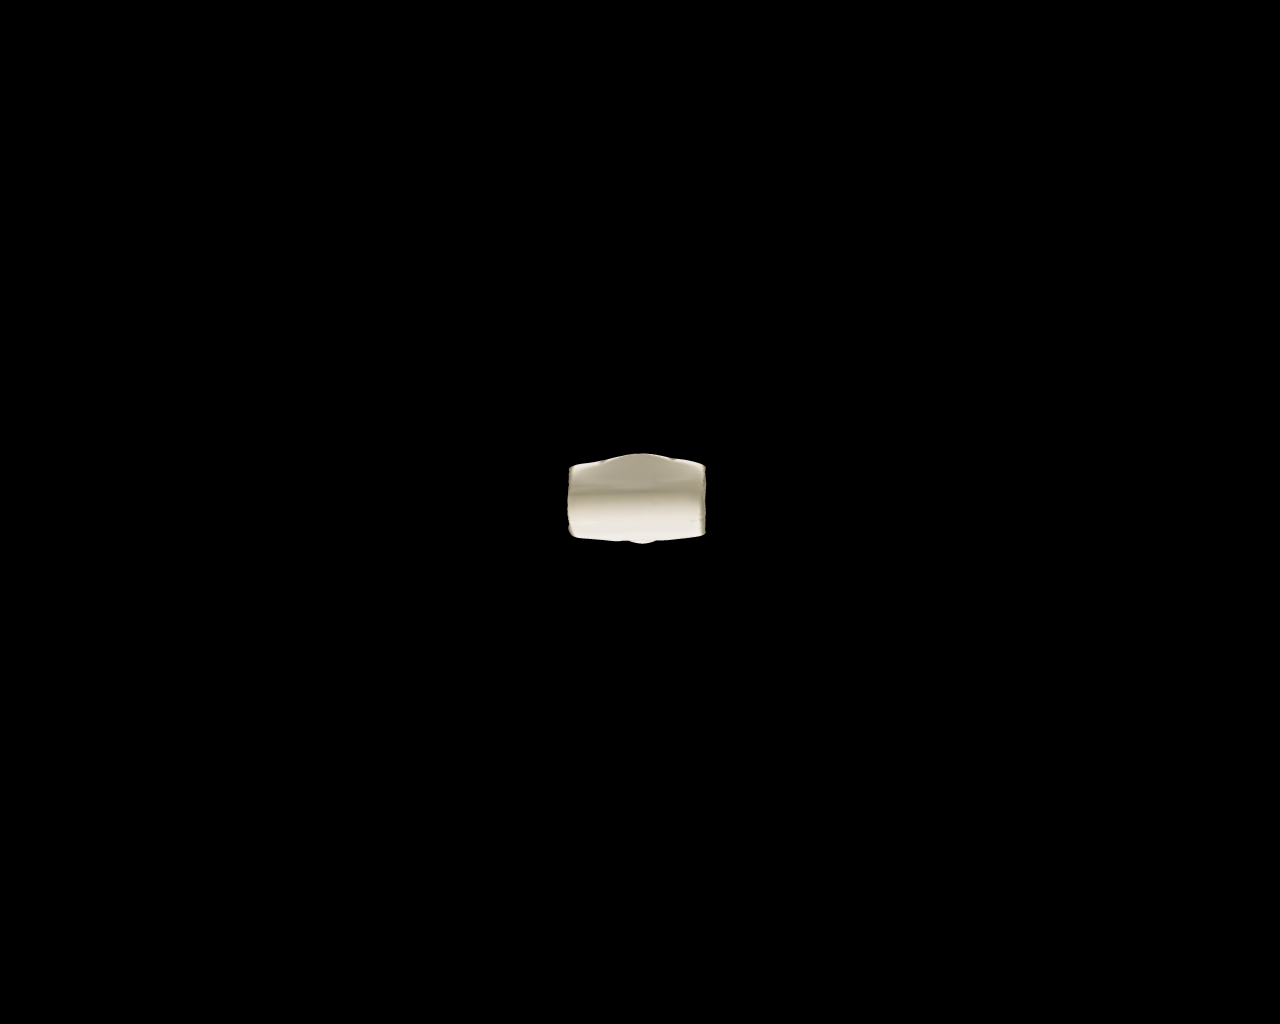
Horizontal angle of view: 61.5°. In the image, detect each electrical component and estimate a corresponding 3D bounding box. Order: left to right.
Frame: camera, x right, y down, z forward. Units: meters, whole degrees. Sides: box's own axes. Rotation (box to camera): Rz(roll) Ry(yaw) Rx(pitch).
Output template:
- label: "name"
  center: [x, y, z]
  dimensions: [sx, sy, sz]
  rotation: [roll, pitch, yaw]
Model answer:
- label: "electrical component"
  center: [0.001, -0.003, 0.650]
  dimensions: [0.077, 0.043, 0.079]
  rotation: [-1, -15, 5]
